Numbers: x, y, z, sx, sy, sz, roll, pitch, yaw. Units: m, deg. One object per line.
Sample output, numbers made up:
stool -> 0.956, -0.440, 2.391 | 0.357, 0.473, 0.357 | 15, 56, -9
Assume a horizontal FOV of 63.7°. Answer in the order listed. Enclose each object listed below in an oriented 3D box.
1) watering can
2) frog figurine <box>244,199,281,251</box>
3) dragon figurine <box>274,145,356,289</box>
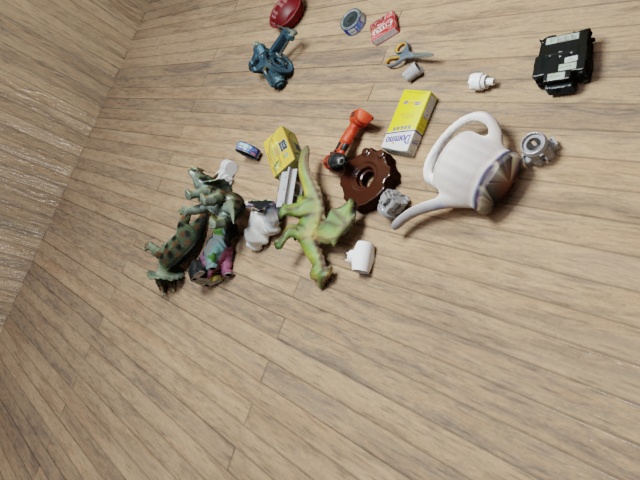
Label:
watering can -> 0.318, -0.130, 1.190 | 0.103, 0.345, 0.228 | 22, 13, -45
frog figurine -> -0.177, -0.042, 1.610 | 0.138, 0.157, 0.124 | 16, 28, 39
dragon figurine -> 0.004, -0.072, 1.435 | 0.243, 0.412, 0.121 | 5, -7, 37
